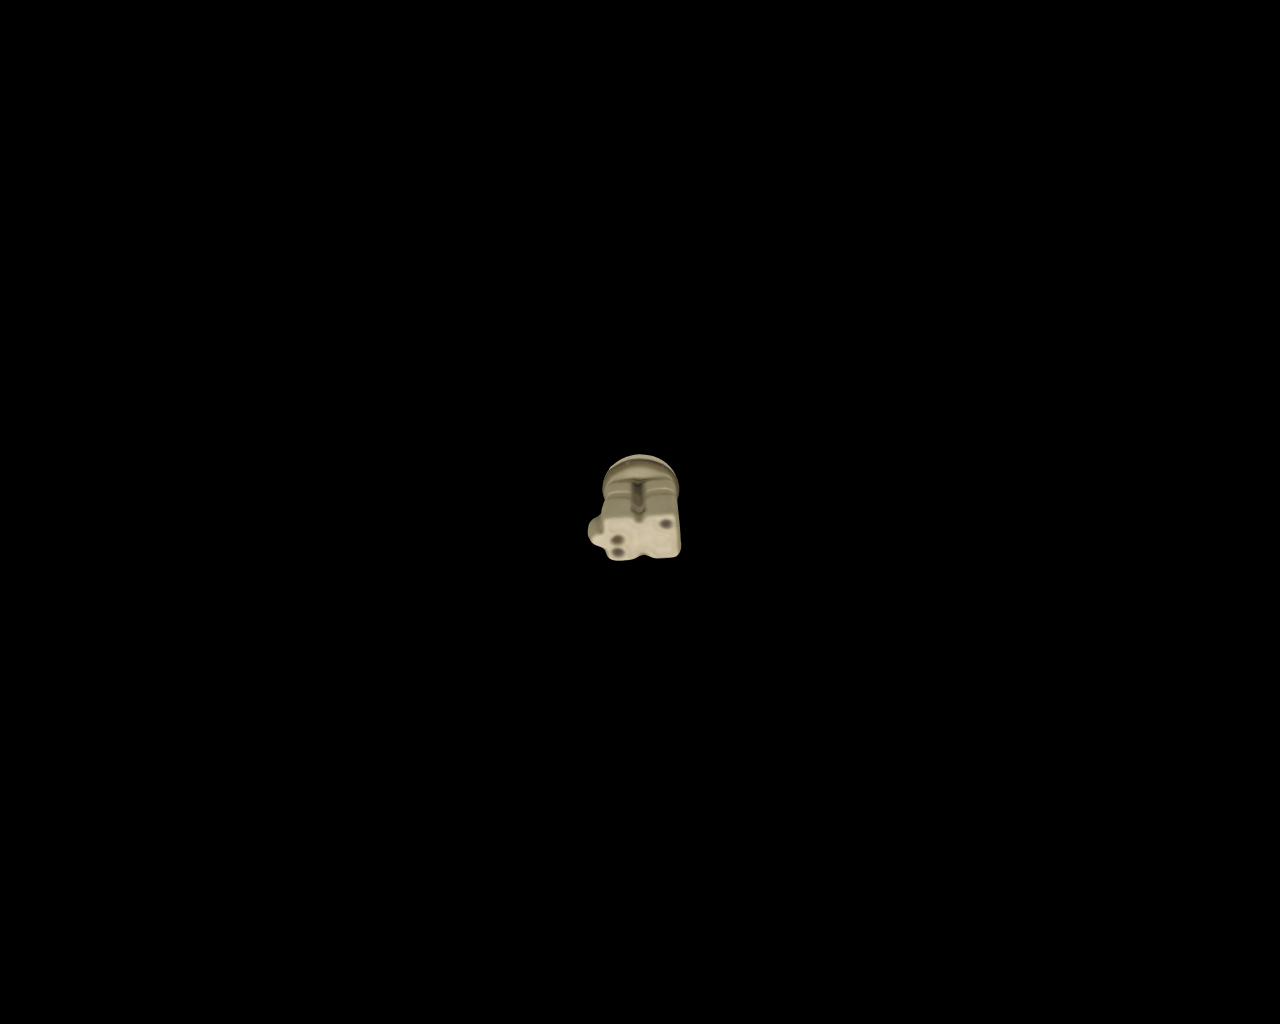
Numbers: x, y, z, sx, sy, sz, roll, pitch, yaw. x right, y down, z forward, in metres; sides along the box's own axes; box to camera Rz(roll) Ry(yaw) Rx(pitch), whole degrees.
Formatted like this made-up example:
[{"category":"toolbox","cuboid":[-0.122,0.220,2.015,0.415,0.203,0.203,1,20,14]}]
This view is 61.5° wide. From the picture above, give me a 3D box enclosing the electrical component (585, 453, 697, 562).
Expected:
[{"category":"electrical component","cuboid":[0.001,-0.003,0.650,0.066,0.048,0.055,-2,40,2]}]
